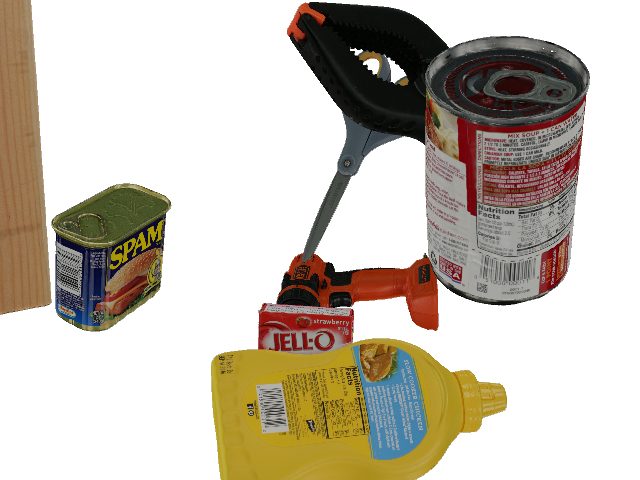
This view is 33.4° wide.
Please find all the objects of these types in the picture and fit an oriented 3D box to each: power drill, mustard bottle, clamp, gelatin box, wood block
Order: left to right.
[{"bbox_3d":[-0.213,-0.065,0.602,0.090,0.206,0.090,-10,27,-27],"label":"wood block"},{"bbox_3d":[-0.014,0.100,1.001,0.089,0.073,0.030,3,13,5],"label":"gelatin box"},{"bbox_3d":[0.043,0.068,1.239,0.188,0.057,0.184,0,27,6],"label":"power drill"},{"bbox_3d":[0.027,0.112,0.695,0.191,0.096,0.058,-5,-32,-8],"label":"mustard bottle"},{"bbox_3d":[0.073,-0.087,0.694,0.210,0.164,0.036,22,-32,-10],"label":"clamp"}]

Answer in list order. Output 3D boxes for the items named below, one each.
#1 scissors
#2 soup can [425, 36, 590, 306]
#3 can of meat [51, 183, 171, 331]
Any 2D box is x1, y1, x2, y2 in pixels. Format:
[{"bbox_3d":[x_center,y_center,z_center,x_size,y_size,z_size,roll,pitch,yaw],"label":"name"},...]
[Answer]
[{"bbox_3d":[0.045,-0.073,0.952,0.096,0.202,0.016,7,-8,18],"label":"scissors"},{"bbox_3d":[0.081,-0.030,0.476,0.068,0.102,0.068,-4,39,3],"label":"soup can"},{"bbox_3d":[-0.168,0.013,0.856,0.057,0.084,0.101,21,31,21],"label":"can of meat"}]
